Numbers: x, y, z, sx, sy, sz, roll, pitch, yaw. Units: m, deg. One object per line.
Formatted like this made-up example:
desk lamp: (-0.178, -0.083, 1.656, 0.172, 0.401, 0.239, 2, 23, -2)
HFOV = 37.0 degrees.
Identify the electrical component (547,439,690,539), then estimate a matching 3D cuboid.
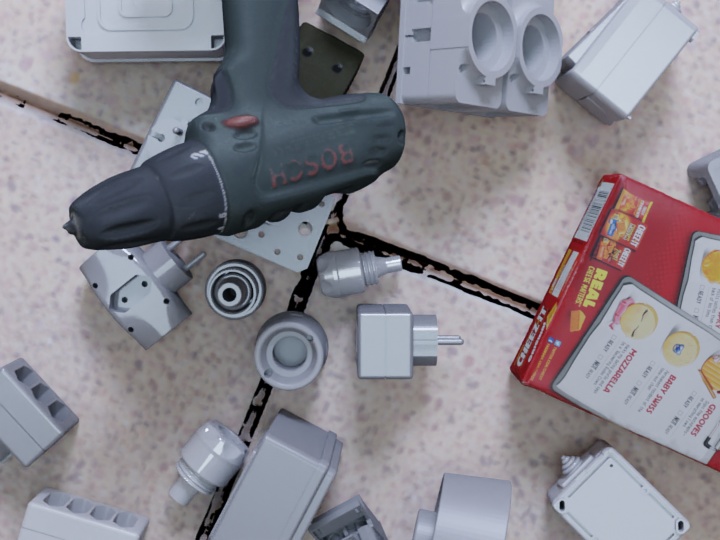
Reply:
electrical component: (0.183, 0.170, 0.793, 0.096, 0.061, 0.061, 45, 92, 5)

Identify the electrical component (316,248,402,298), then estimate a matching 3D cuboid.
electrical component: (0.000, 0.000, 0.789, 0.061, 0.035, 0.035, -10, 94, -2)

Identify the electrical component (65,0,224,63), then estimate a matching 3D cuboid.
electrical component: (-0.147, -0.189, 0.764, 0.113, 0.057, 0.078, -1, 94, -1)

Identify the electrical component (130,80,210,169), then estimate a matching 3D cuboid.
electrical component: (-0.129, -0.088, 0.761, 0.047, 0.075, 0.083, 27, 93, -2)

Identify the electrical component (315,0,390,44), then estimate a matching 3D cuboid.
electrical component: (0.005, -0.203, 0.760, 0.042, 0.081, 0.063, 33, 70, -3)

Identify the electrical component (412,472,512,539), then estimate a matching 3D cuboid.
electrical component: (0.067, 0.197, 0.769, 0.060, 0.108, 0.108, 12, 94, 5)

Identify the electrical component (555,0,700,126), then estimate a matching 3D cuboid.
electrical component: (0.190, -0.159, 0.768, 0.061, 0.061, 0.096, 38, 92, -3)

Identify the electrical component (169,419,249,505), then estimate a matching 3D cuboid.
electrical component: (-0.115, 0.145, 0.793, 0.043, 0.043, 0.062, 40, 93, -3)

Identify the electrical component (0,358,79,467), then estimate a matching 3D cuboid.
electrical component: (-0.260, 0.116, 0.787, 0.077, 0.047, 0.065, -42, 93, 3)

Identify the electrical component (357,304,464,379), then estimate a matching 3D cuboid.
electrical component: (0.036, 0.051, 0.777, 0.077, 0.065, 0.047, 0, 94, -1)

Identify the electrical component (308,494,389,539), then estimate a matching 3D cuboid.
electrical component: (0.000, 0.207, 0.782, 0.042, 0.063, 0.081, -30, 135, 1)

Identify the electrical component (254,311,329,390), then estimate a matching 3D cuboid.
electrical component: (-0.051, 0.060, 0.786, 0.055, 0.047, 0.055, 0, 94, -1)

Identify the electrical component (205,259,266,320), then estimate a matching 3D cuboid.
electrical component: (-0.091, 0.015, 0.775, 0.043, 0.062, 0.043, 0, 94, 0)

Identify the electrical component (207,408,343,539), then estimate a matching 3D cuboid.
electrical component: (-0.062, 0.164, 0.763, 0.056, 0.108, 0.108, 28, 93, 0)

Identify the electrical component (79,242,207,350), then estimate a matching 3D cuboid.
electrical component: (-0.149, 0.004, 0.783, 0.079, 0.043, 0.077, -38, 93, 2)

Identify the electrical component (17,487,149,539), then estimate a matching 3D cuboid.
electrical component: (-0.209, 0.212, 0.794, 0.083, 0.047, 0.075, 17, 92, -2)

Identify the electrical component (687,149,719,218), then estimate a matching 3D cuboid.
electrical component: (0.294, -0.073, 0.777, 0.089, 0.055, 0.050, -26, 94, 1)

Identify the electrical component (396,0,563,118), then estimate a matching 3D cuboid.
electrical component: (0.087, -0.203, 0.736, 0.060, 0.105, 0.186, 6, 95, 44)
